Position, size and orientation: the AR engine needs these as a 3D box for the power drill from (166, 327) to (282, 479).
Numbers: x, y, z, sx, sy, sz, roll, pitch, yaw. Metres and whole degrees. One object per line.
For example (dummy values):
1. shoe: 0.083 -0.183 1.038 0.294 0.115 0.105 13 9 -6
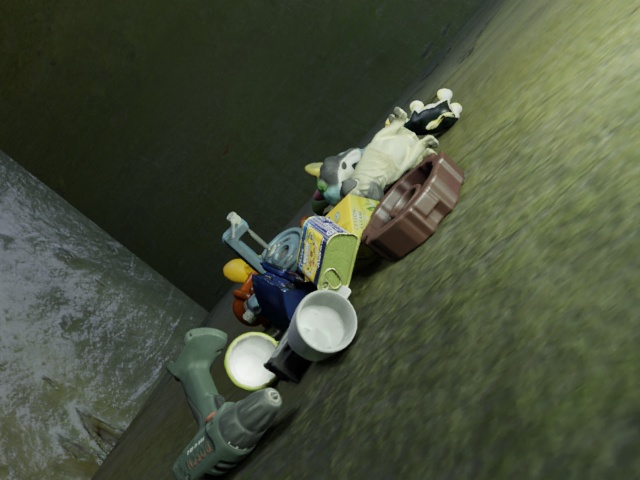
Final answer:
1. power drill: -0.146 0.225 0.774 0.232 0.086 0.207 -55 47 23

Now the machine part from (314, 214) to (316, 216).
1. machine part: 0.015 -0.038 1.395 0.079 0.079 0.243 -49 8 13

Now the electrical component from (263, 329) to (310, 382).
1. electrical component: -0.028 0.154 0.808 0.119 0.048 0.075 -54 9 -19

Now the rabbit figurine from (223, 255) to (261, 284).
1. rabbit figurine: -0.189 0.114 1.498 0.162 0.173 0.122 -51 2 36

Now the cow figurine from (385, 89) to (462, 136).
1. cow figurine: 0.212 -0.248 1.144 0.167 0.068 0.098 -18 32 33

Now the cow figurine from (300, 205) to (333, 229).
1. cow figurine: -0.002 -0.004 1.192 0.195 0.085 0.127 -53 31 -1

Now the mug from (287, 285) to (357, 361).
1. mug: -0.001 0.113 0.728 0.109 0.081 0.107 -61 3 -32

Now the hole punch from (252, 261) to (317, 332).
1. hole punch: -0.058 0.100 0.905 0.092 0.115 0.142 -55 35 -10

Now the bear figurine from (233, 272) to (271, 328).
1. bear figurine: -0.129 0.134 1.244 0.132 0.120 0.196 -50 8 -32

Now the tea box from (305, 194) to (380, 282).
1. tea box: 0.037 0.007 0.920 0.169 0.068 0.098 -45 43 49

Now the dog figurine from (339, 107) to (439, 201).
1. dog figurine: 0.112 -0.127 0.992 0.190 0.121 0.172 -47 -17 3

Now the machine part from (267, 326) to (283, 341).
1. machine part: -0.113 0.219 1.039 0.139 0.039 0.084 -50 15 -16

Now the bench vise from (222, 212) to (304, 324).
1. bench vise: -0.106 0.045 1.036 0.223 0.240 0.129 -41 30 8

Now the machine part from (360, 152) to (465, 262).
1. machine part: 0.137 -0.047 0.792 0.179 0.056 0.179 -49 9 10

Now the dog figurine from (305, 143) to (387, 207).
1. dog figurine: 0.028 -0.127 1.150 0.191 0.108 0.219 -28 13 -36

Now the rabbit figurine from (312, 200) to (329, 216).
1. rabbit figurine: 0.061 -0.106 1.322 0.159 0.121 0.170 -8 23 47
